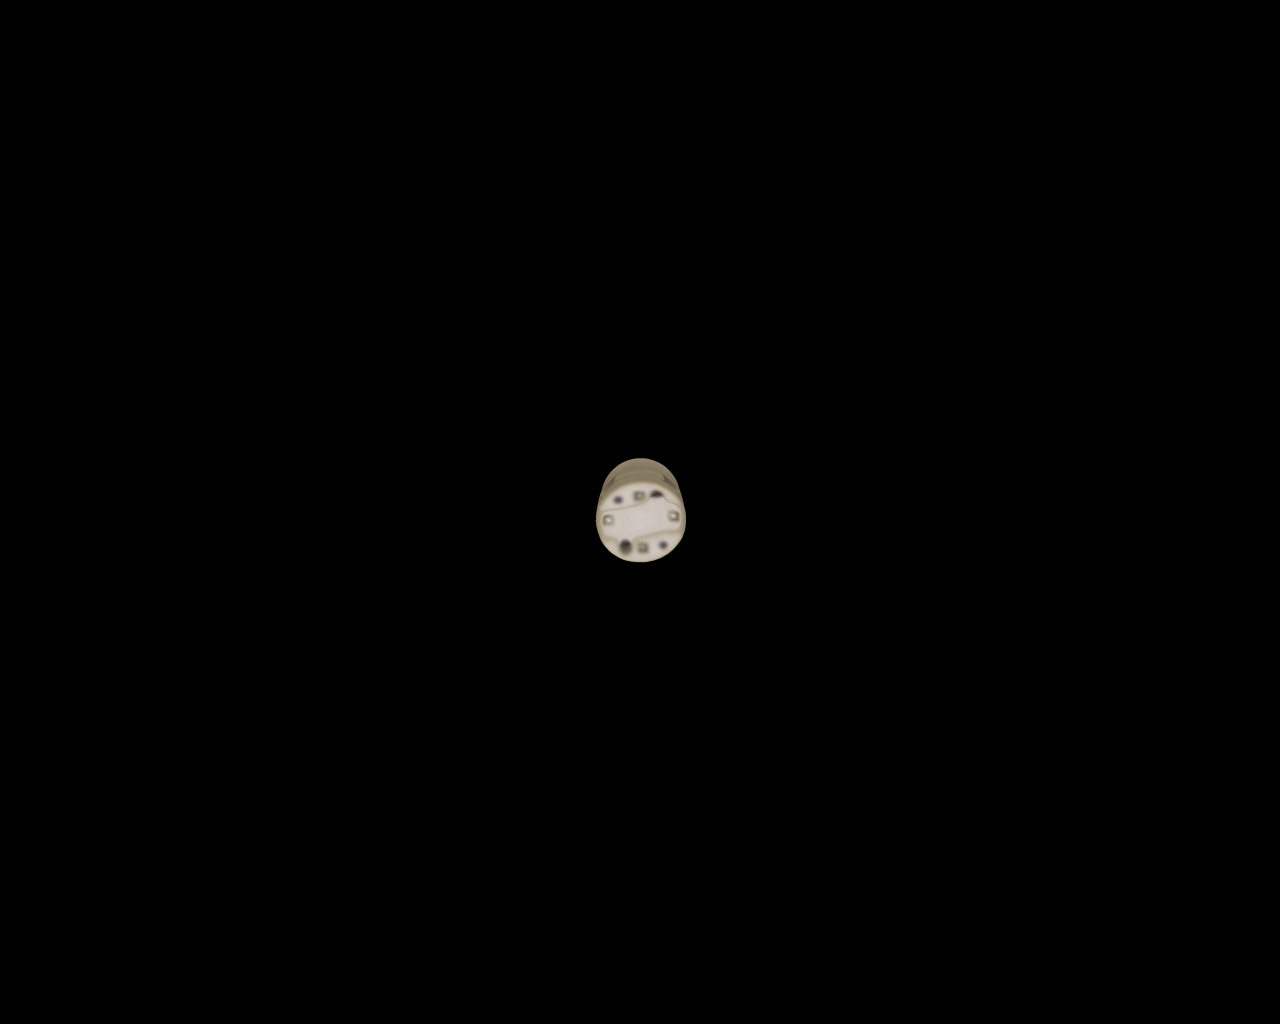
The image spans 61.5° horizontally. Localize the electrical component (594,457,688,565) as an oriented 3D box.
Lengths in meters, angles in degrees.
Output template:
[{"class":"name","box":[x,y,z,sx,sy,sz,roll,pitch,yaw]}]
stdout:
[{"class":"electrical component","box":[0.001,-0.003,0.650,0.055,0.055,0.047,0,23,0]}]
